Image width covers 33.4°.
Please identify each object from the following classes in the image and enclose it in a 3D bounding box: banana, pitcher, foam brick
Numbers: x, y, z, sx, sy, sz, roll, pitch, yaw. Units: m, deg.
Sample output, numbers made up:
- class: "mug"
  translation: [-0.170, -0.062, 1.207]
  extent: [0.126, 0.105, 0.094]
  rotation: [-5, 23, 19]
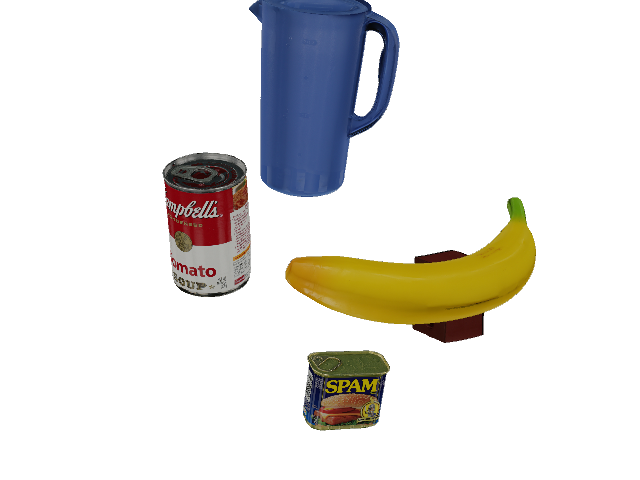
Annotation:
- class: "banana"
  translation: [0.072, 0.022, 0.673]
  extent: [0.197, 0.037, 0.070]
  rotation: [-14, 48, -34]
- class: "pitcher"
  translation: [-0.004, -0.180, 1.317]
  extent: [0.144, 0.243, 0.149]
  rotation: [-10, 29, -28]
- class: "foam brick"
  translation: [0.126, 0.054, 1.048]
  extent: [0.051, 0.078, 0.053]
  rotation: [-11, 19, -33]

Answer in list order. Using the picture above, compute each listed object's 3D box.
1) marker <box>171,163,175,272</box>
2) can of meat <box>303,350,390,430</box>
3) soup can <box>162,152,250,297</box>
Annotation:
- class: "marker"
  translation: [-0.145, -0.022, 1.082]
  extent: [0.020, 0.121, 0.020]
  rotation: [0, 29, 0]
- class: "can of meat"
  translation: [0.031, 0.190, 1.353]
  extent: [0.102, 0.084, 0.057]
  rotation: [0, 23, -17]
- class: "soup can"
  translation: [-0.093, -0.013, 0.885]
  extent: [0.068, 0.102, 0.068]
  rotation: [0, 30, 0]
